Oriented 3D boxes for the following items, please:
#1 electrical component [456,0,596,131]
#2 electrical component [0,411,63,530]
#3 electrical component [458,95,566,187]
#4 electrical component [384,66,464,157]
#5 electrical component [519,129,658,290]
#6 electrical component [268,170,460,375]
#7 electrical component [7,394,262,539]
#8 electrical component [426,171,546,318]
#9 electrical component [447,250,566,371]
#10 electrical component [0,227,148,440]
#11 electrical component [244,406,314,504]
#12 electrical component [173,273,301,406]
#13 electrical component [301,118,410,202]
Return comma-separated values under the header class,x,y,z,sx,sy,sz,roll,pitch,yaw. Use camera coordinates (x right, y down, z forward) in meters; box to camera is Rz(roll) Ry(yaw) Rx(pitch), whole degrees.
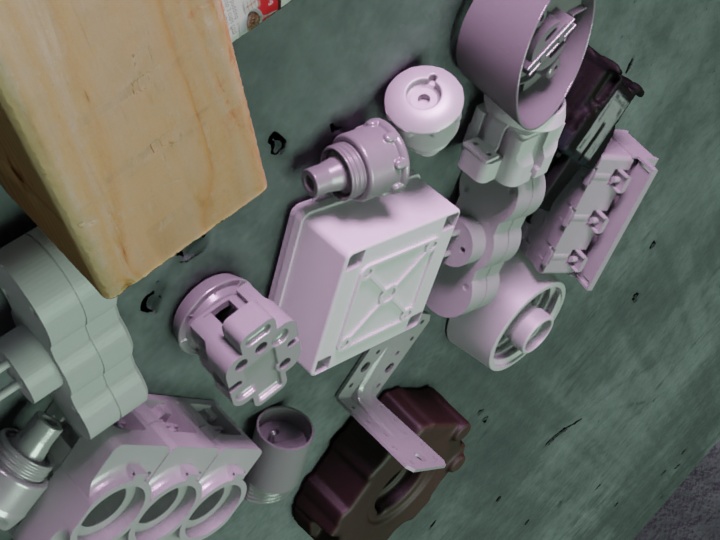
class,x,y,z,sx,sy,sz,roll,pitch,yaw
electrical component,0.109,-0.146,0.676,0.099,0.064,0.099,-35,149,-25
electrical component,-0.187,0.106,0.583,0.062,0.043,0.043,-51,153,2
electrical component,0.108,-0.099,0.742,0.078,0.058,0.057,-26,147,-35
electrical component,0.041,-0.093,0.667,0.048,0.048,0.062,-43,159,-12
electrical component,0.185,-0.055,0.894,0.063,0.078,0.121,0,128,-31
electrical component,0.000,0.000,0.709,0.109,0.056,0.108,-23,143,-41
electrical component,-0.138,0.130,0.665,0.089,0.062,0.150,-54,152,9
electrical component,0.079,-0.024,0.799,0.074,0.052,0.138,-16,137,-46
electrical component,0.136,0.040,0.952,0.108,0.060,0.108,-36,150,-25
electrical component,-0.157,0.041,0.535,0.074,0.052,0.138,-35,149,-24
electrical component,-0.064,0.146,0.813,0.043,0.043,0.081,-23,143,-41
electrical component,-0.075,0.039,0.648,0.058,0.057,0.078,-37,151,-22
electrical component,-0.005,-0.061,0.640,0.062,0.048,0.048,-23,143,-29
